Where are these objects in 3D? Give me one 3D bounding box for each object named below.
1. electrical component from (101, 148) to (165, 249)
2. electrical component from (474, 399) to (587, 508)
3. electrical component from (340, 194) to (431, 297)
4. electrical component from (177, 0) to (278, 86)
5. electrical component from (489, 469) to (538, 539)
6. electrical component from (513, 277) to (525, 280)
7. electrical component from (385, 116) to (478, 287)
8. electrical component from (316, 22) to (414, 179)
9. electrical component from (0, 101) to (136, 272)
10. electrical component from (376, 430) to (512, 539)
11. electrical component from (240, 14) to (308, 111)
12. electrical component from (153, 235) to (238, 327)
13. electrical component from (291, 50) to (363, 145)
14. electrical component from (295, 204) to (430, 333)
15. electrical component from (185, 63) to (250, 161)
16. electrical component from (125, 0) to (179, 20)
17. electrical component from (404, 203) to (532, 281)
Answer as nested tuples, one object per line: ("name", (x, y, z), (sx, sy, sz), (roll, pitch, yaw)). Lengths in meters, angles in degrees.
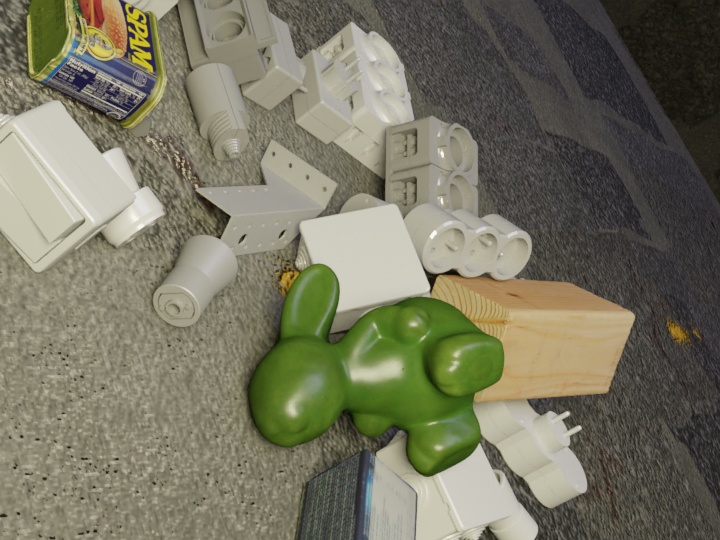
("electrical component", (-0.165, -0.048, 0.731), (0.055, 0.045, 0.045), (54, 26, -4))
("electrical component", (0.175, 0.159, 1.028), (0.138, 0.074, 0.052), (49, 27, -13))
("electrical component", (0.010, -0.010, 0.970), (0.074, 0.052, 0.138), (19, 44, -46))
("electrical component", (-0.122, -0.231, 0.982), (0.063, 0.079, 0.121), (70, 3, -58))
("electrical component", (0.123, 0.209, 0.923), (0.065, 0.044, 0.044), (52, 26, -18))
("electrical component", (0.166, 0.049, 1.149), (0.042, 0.064, 0.081), (31, 36, -42))
("electrical component", (0.076, -0.067, 1.073), (0.089, 0.062, 0.150), (19, 67, -50))
("electrical component", (0.011, -0.187, 1.162), (0.089, 0.062, 0.150), (34, 34, -37))
("electrical component", (-0.199, -0.056, 0.663), (0.096, 0.062, 0.061), (52, 27, -8))
("electrical component", (0.066, 0.171, 0.862), (0.100, 0.048, 0.099), (6, 55, -57))
("electrical component", (-0.078, -0.195, 1.040), (0.076, 0.047, 0.083), (26, 39, -46))
("electrical component", (-0.117, 0.010, 0.751), (0.044, 0.044, 0.065), (48, 32, -14))
("electrical component", (-0.027, -0.185, 1.081), (0.047, 0.076, 0.083), (32, 35, -39))
("electrical component", (0.000, 0.000, 0.903), (0.100, 0.048, 0.099), (-12, 63, -17))
("electrical component", (-0.116, -0.129, 0.905), (0.043, 0.043, 0.081), (17, 46, -52))
("electrical component", (-0.209, -0.296, 0.872), (0.186, 0.105, 0.060), (41, 30, -26))
("electrical component", (0.087, -0.032, 0.986), (0.138, 0.052, 0.074), (6, 23, -42))
